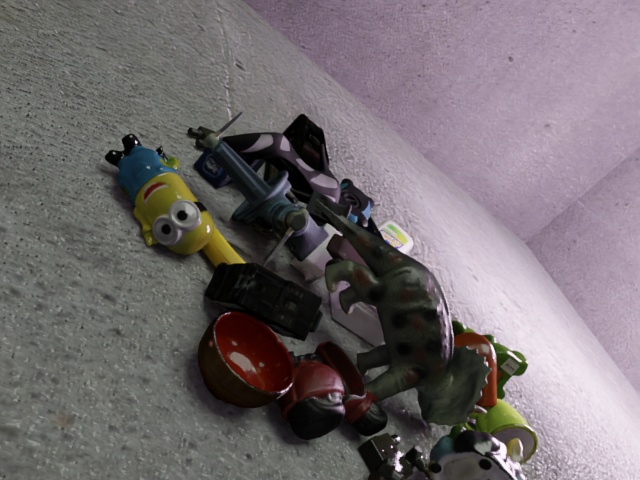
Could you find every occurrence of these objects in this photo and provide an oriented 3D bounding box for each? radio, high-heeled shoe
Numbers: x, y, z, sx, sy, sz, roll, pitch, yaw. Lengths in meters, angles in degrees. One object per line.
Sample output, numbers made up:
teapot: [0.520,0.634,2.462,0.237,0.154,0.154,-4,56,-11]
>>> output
radio: [-0.052,-0.179,1.163,0.073,0.131,0.230,37,23,-23]
high-heeled shoe: [-0.067,-0.116,0.990,0.249,0.086,0.145,-1,89,-34]

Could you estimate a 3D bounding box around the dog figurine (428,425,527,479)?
dog figurine: [0.242,0.330,0.781,0.191,0.108,0.219,61,19,4]

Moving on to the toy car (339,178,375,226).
toy car: [0.043,-0.057,1.148,0.109,0.103,0.162,40,32,-1]

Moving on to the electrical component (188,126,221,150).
electrical component: [-0.212,-0.189,1.045,0.094,0.021,0.063,11,39,-56]

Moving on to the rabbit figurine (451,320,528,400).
rabbit figurine: [0.313,0.238,1.125,0.159,0.121,0.170,28,8,-21]

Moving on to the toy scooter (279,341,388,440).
toy scooter: [0.006,0.181,0.683,0.183,0.075,0.135,24,29,-48]

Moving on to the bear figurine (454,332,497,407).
bear figurine: [0.211,0.222,0.945,0.196,0.131,0.120,-1,12,-24]

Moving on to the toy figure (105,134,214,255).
toy figure: [-0.212,-0.061,0.729,0.180,0.082,0.089,49,24,18]

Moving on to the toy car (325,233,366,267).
toy car: [0.086,0.069,0.895,0.202,0.053,0.089,40,48,-11]

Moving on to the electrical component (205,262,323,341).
electrical component: [-0.065,0.080,0.687,0.134,0.058,0.115,33,-17,-30]

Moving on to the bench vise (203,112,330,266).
bench vise: [-0.098,-0.074,0.859,0.240,0.129,0.224,49,3,-15]

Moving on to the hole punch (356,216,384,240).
hole punch: [0.090,0.032,1.035,0.142,0.092,0.115,-89,154,-59]

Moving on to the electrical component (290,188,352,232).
electrical component: [-0.007,-0.051,0.955,0.119,0.048,0.074,21,-21,0]

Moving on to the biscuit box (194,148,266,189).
biscuit box: [-0.159,-0.154,1.018,0.059,0.063,0.203,44,21,0]

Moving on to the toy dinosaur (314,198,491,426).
toy dinosaur: [0.126,0.114,0.783,0.131,0.192,0.404,-63,137,-80]

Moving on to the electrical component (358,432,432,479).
electrical component: [0.096,0.285,0.693,0.102,0.045,0.078,18,35,-49]
